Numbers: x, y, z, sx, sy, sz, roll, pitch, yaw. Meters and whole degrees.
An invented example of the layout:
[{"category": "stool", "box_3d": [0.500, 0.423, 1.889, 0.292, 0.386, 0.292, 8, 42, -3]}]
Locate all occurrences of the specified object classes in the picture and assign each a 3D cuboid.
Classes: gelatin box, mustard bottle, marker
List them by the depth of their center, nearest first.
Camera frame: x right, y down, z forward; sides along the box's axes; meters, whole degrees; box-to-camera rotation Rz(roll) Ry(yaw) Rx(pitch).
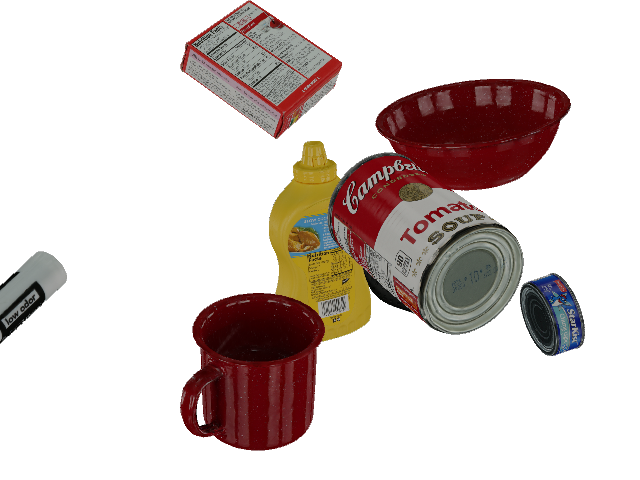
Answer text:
[{"category": "marker", "box_3d": [-0.152, 0.048, 0.446, 0.020, 0.020, 0.121, 0, 36, 38]}, {"category": "gelatin box", "box_3d": [-0.042, -0.122, 0.752, 0.089, 0.030, 0.073, 36, 52, 11]}, {"category": "mustard bottle", "box_3d": [-0.002, -0.001, 1.017, 0.096, 0.192, 0.058, -13, 24, -22]}]

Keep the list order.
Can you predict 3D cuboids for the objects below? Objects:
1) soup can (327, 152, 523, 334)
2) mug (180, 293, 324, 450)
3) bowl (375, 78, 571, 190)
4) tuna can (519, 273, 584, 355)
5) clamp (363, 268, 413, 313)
[{"category": "soup can", "box_3d": [0.057, 0.001, 0.603, 0.068, 0.068, 0.102, 0, 26, -31]}, {"category": "mug", "box_3d": [-0.052, 0.100, 0.760, 0.093, 0.081, 0.117, 23, 35, 33]}, {"category": "bowl", "box_3d": [0.130, -0.085, 0.899, 0.162, 0.055, 0.162, -9, 25, 4]}, {"category": "tuna can", "box_3d": [0.250, 0.081, 1.156, 0.033, 0.086, 0.086, -17, 3, -11]}, {"category": "clamp", "box_3d": [0.065, 0.026, 1.235, 0.164, 0.036, 0.210, -20, 50, -38]}]
